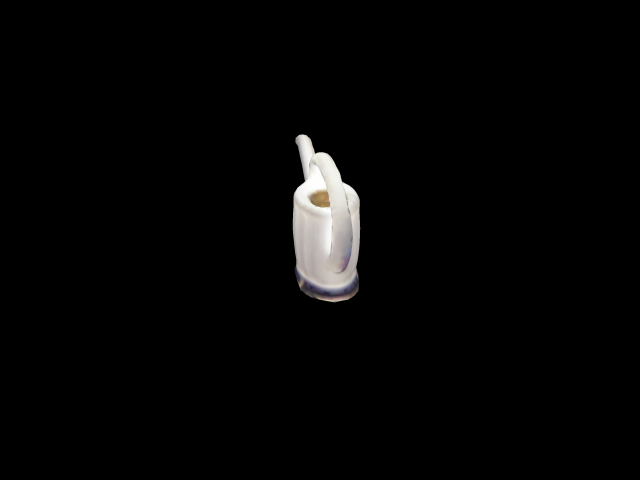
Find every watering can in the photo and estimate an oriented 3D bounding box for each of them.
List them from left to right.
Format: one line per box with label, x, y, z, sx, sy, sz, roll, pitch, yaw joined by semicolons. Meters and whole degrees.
watering can;0.003;-0.043;0.850;0.104;0.220;0.354;-4;25;-9
